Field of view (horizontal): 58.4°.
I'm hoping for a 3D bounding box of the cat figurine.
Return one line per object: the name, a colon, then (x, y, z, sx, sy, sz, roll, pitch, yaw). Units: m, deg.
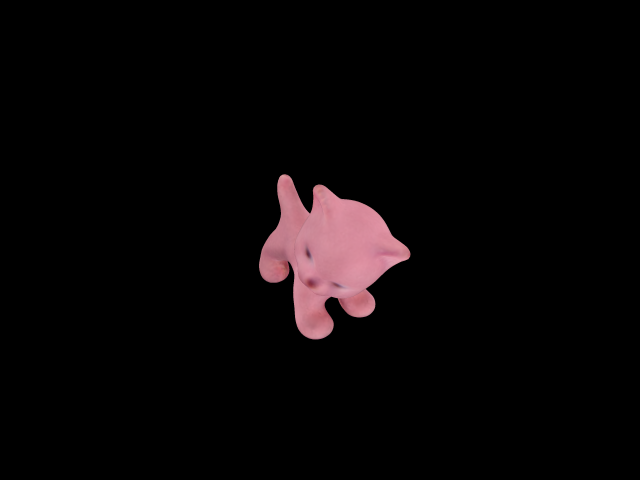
cat figurine: (0.004, 0.001, 0.400, 0.067, 0.118, 0.127, -22, 45, -23)
